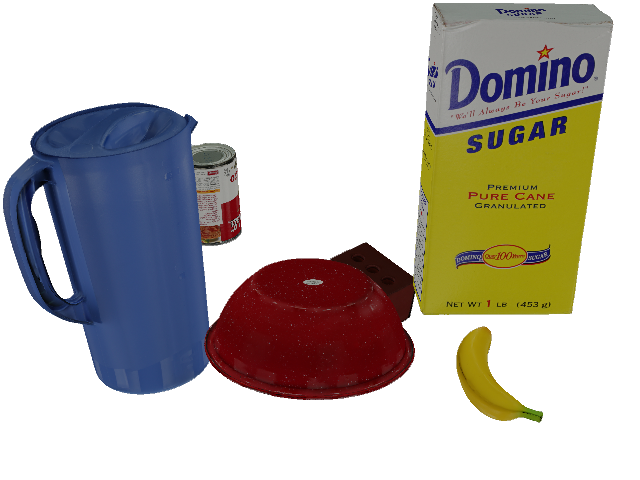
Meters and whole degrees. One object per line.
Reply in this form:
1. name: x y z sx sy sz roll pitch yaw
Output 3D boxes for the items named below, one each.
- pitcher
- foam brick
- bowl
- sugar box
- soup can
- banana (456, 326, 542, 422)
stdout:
1. pitcher: -0.172 0.013 0.930 0.149 0.243 0.145 -5 25 2
2. foam brick: 0.050 0.048 1.066 0.052 0.051 0.078 -25 47 -35
3. bowl: -0.007 0.056 0.807 0.162 0.055 0.162 2 23 -1
4. sugar box: 0.105 -0.043 0.606 0.093 0.176 0.048 -1 27 -3
5. soup can: -0.128 -0.054 1.239 0.068 0.102 0.068 -1 28 1
6. banana: 0.194 0.158 1.254 0.069 0.037 0.198 10 25 -16
